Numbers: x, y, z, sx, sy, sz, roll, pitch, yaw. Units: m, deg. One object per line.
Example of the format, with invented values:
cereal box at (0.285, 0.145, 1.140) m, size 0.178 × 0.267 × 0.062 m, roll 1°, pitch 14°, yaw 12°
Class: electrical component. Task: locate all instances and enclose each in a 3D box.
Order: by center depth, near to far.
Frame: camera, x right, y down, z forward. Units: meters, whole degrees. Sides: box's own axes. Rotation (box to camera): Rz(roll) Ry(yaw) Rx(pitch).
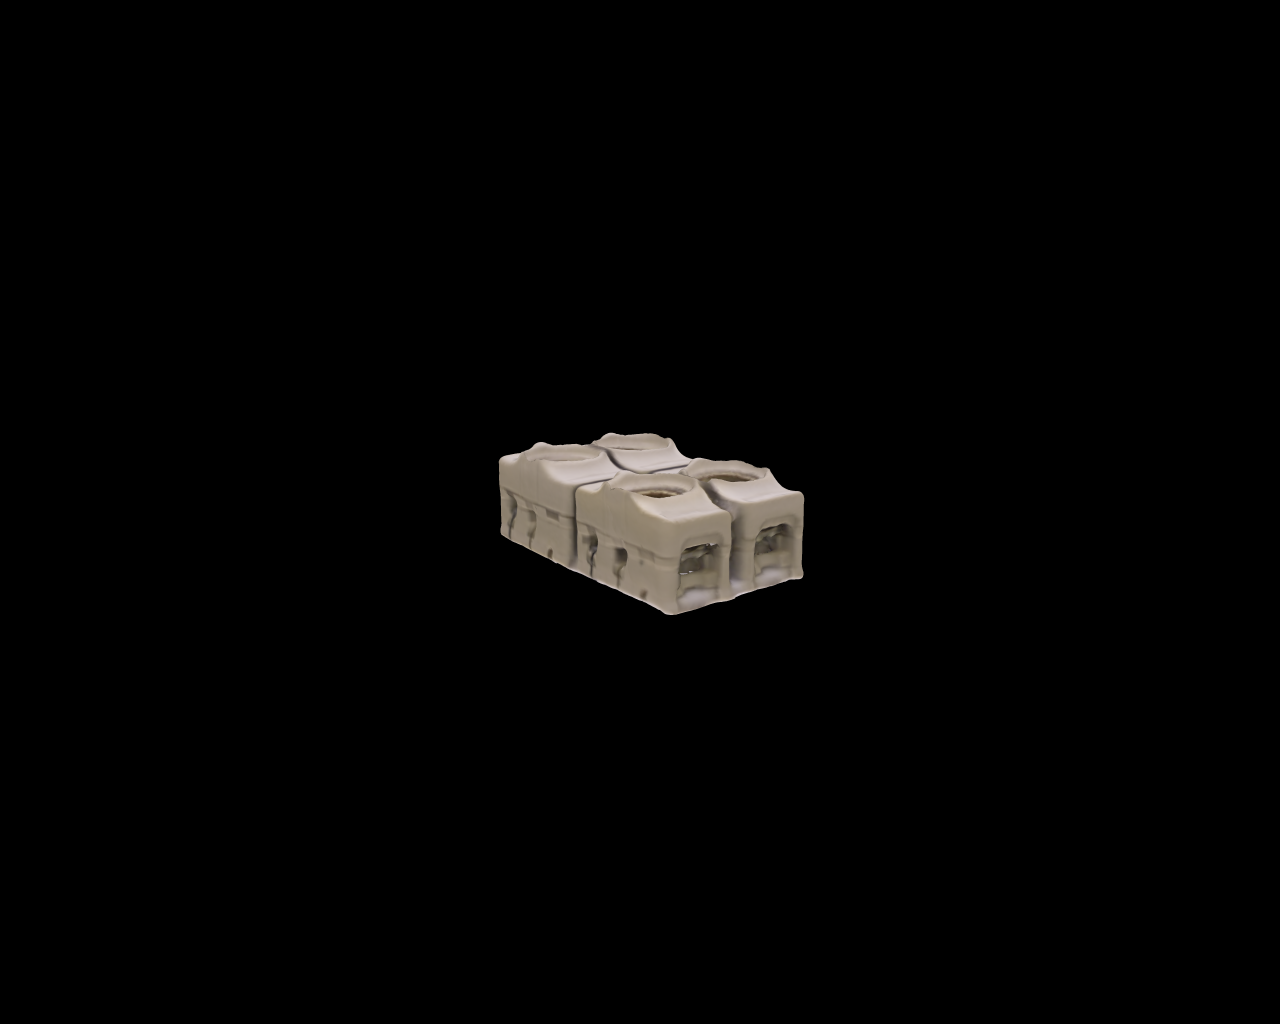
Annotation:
electrical component at (0.001, -0.003, 0.650) m, size 0.105 × 0.060 × 0.186 m, roll -11°, pitch 19°, yaw -34°
